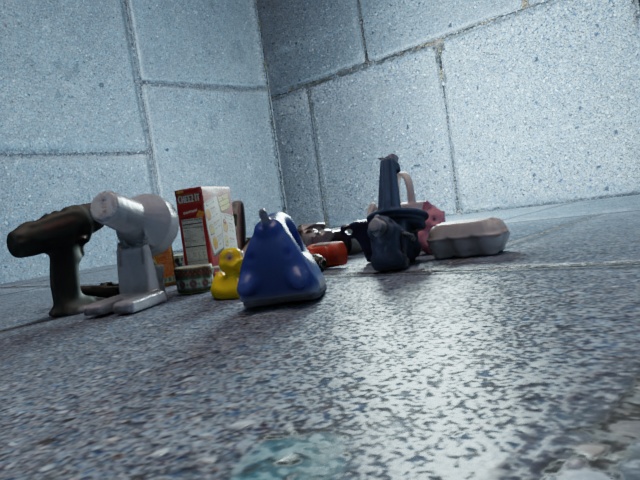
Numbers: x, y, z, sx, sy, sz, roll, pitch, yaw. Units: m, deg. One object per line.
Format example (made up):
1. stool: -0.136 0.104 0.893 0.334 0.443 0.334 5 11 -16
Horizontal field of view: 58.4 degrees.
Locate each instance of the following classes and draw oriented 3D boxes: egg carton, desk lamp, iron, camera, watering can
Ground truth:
1. egg carton: 0.290 -0.004 1.121 0.150 0.069 0.107 -6 3 31
2. desk lamp: -0.343 0.016 1.050 0.117 0.213 0.203 -7 3 12
3. iron: -0.055 0.019 0.892 0.118 0.141 0.258 -8 3 7
4. camera: 0.013 0.005 1.401 0.137 0.101 0.142 -9 3 -26
5. watering can: 0.201 -0.068 1.386 0.173 0.194 0.100 -10 4 -36

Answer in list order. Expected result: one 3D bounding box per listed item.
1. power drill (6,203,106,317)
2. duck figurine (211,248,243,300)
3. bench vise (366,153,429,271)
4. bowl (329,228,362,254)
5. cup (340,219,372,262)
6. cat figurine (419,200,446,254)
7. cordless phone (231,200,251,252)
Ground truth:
1. power drill: -0.473 0.034 1.107 0.075 0.208 0.230 -6 4 38
2. duck figurine: -0.154 0.056 1.001 0.078 0.086 0.104 -11 4 -39
3. bench vise: 0.145 -0.058 1.084 0.121 0.220 0.207 -8 3 6
4. bowl: 0.099 -0.002 1.563 0.167 0.075 0.167 -8 3 1
5. cup: 0.106 0.003 1.236 0.117 0.095 0.091 -8 3 -1
6. cat figurine: 0.223 -0.026 1.252 0.128 0.118 0.067 -9 3 -8
7. cordless phone: -0.188 -0.012 1.455 0.094 0.185 0.147 -11 4 -42
